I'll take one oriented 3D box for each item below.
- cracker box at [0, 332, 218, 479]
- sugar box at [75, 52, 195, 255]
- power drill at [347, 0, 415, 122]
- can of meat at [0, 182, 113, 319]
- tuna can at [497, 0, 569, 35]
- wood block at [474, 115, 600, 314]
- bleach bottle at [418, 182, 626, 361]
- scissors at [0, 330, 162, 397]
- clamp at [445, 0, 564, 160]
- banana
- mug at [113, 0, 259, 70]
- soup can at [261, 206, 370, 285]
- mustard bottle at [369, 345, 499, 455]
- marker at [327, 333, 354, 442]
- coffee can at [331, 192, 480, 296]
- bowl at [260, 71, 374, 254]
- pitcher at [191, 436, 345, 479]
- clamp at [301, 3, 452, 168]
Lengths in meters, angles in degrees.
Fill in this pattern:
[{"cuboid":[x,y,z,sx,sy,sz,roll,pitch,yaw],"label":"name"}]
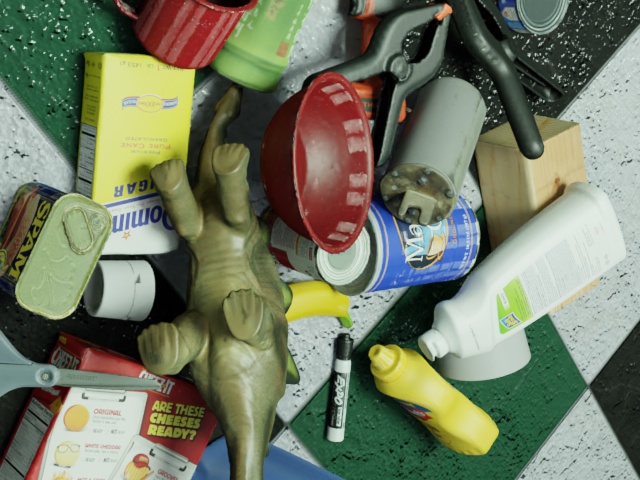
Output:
[{"cuboid":[-0.204,0.211,0.976,0.164,0.072,0.213,28,84,-39],"label":"cracker box"},{"cuboid":[-0.165,-0.076,0.946,0.093,0.048,0.176,-3,102,-37],"label":"sugar box"},{"cuboid":[0.034,-0.214,1.052,0.184,0.057,0.188,2,102,-33],"label":"power drill"},{"cuboid":[-0.229,0.005,0.894,0.057,0.084,0.102,27,85,-38],"label":"can of meat"},{"cuboid":[0.241,-0.277,1.206,0.085,0.034,0.086,-10,108,-35],"label":"tuna can"},{"cuboid":[0.254,-0.031,1.245,0.090,0.090,0.206,-26,117,-28],"label":"wood block"},{"cuboid":[0.209,0.043,1.148,0.250,0.068,0.102,-33,114,-14],"label":"bleach bottle"},{"cuboid":[-0.240,0.096,0.895,0.201,0.016,0.096,-10,93,-3],"label":"scissors"},{"cuboid":[0.200,-0.202,1.164,0.210,0.036,0.164,57,32,-9],"label":"clamp"},{"cuboid":[-0.038,0.080,1.087,0.197,0.037,0.069,-12,108,-34],"label":"banana"},{"cuboid":[-0.120,-0.202,0.907,0.117,0.093,0.082,7,141,-32],"label":"mug"},{"cuboid":[-0.007,0.001,1.048,0.068,0.102,0.068,-10,108,-35],"label":"soup can"},{"cuboid":[0.115,0.170,1.187,0.191,0.096,0.058,43,77,-36],"label":"mustard bottle"},{"cuboid":[0.022,0.160,1.165,0.020,0.020,0.121,-2,103,-37],"label":"marker"},{"cuboid":[0.081,-0.001,1.114,0.140,0.103,0.103,-7,106,-36],"label":"coffee can"},{"cuboid":[-0.008,-0.068,0.954,0.161,0.055,0.162,-1,91,-64],"label":"bowl"},{"cuboid":[-0.009,0.279,1.030,0.149,0.243,0.145,-36,120,-33],"label":"pitcher"},{"cuboid":[0.059,-0.167,1.024,0.120,0.039,0.171,35,82,-38],"label":"clamp"}]
